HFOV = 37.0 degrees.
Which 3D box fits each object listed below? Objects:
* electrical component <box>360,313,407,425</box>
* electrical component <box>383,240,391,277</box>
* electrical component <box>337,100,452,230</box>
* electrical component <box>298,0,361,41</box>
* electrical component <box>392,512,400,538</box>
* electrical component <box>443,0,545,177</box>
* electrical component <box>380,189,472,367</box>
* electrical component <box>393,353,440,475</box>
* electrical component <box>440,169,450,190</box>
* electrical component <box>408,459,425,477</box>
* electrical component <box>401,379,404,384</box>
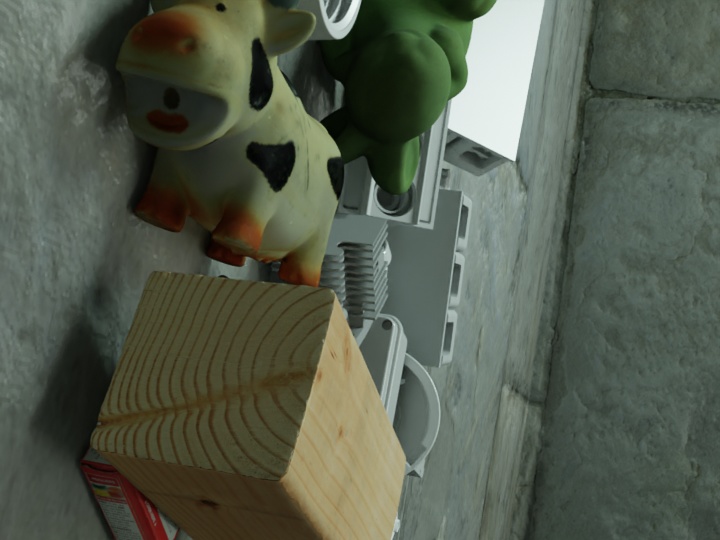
[{"bbox_3d":[-0.013,0.087,0.799,0.057,0.078,0.113,58,42,-72],"label":"electrical component"},{"bbox_3d":[0.000,0.000,0.869,0.066,0.048,0.055,-65,164,-49],"label":"electrical component"},{"bbox_3d":[0.025,-0.098,0.865,0.063,0.079,0.121,174,-74,-74],"label":"electrical component"},{"bbox_3d":[-0.026,-0.189,0.644,0.108,0.060,0.108,8,90,-75],"label":"electrical component"},{"bbox_3d":[-0.002,0.196,0.924,0.061,0.061,0.096,-56,150,-61],"label":"electrical component"},{"bbox_3d":[0.099,-0.193,1.001,0.060,0.105,0.186,-27,-135,58],"label":"electrical component"},{"bbox_3d":[0.042,0.004,0.938,0.062,0.089,0.150,11,87,-75],"label":"electrical component"},{"bbox_3d":[0.011,0.116,0.855,0.060,0.108,0.108,58,42,-76],"label":"electrical component"},{"bbox_3d":[0.053,-0.050,1.020,0.050,0.056,0.089,-62,155,-53],"label":"electrical component"},{"bbox_3d":[0.032,0.166,1.046,0.089,0.056,0.050,60,40,-66],"label":"electrical component"},{"bbox_3d":[0.015,0.135,0.978,0.055,0.050,0.089,55,44,-69],"label":"electrical component"}]
